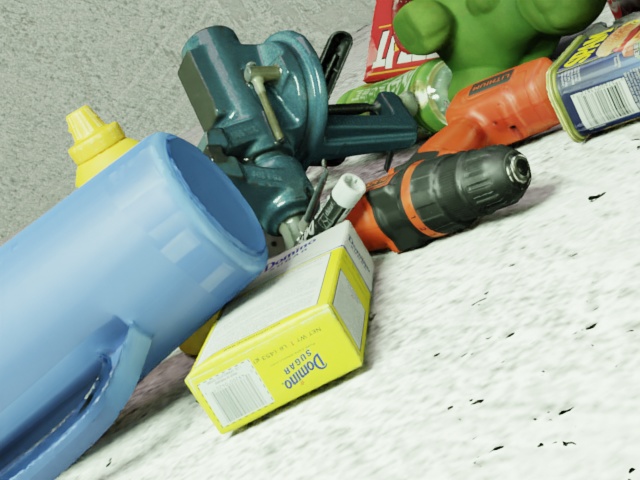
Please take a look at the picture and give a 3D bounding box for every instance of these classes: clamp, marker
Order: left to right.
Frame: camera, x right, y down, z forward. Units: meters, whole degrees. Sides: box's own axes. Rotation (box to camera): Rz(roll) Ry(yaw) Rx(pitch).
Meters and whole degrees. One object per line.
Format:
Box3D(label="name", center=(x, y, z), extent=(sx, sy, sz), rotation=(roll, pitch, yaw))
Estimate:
Box3D(label="clamp", center=(-0.021, -0.095, 1.108), extent=(0.210, 0.036, 0.164), rotation=(-51, 28, 44))
Box3D(label="marker", center=(-0.005, 0.001, 0.746), extent=(0.121, 0.020, 0.020), rotation=(-55, -5, 38))

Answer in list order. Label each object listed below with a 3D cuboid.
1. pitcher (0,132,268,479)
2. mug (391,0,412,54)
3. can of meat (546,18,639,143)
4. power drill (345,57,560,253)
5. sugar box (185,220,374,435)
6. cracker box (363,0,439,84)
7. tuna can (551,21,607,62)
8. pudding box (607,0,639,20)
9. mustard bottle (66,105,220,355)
Box3D(label="pitcher", center=(-0.151, 0.052, 0.663), extent=(0.243, 0.149, 0.145), rotation=(-38, -6, 13))
Box3D(label="mug", center=(0.117, -0.218, 0.966), extent=(0.093, 0.081, 0.117), rotation=(115, 150, -42))
Box3D(label="can of meat", center=(0.216, -0.118, 0.735), extent=(0.084, 0.057, 0.101), rotation=(-17, 18, 39))
Box3D(label="power drill", center=(0.106, -0.062, 0.757), extent=(0.185, 0.057, 0.187), rotation=(-16, 19, 49))
Box3D(label="sugar box", center=(-0.017, 0.046, 0.649), extent=(0.093, 0.048, 0.176), rotation=(-27, 9, 13))
Box3D(label="cracker box", center=(0.135, -0.260, 1.086), extent=(0.072, 0.213, 0.164), rotation=(18, -13, -42))
Box3D(label="tuna can", center=(0.215, -0.153, 0.923), extent=(0.086, 0.034, 0.086), rotation=(-29, 13, 7))
Box3D(label="pudding box", center=(0.269, -0.210, 0.892), extent=(0.039, 0.090, 0.113), rotation=(-29, 13, 2))
Box3D(label="mustard bottle", center=(-0.124, -0.011, 0.770), extent=(0.058, 0.191, 0.096), rotation=(-32, 13, -8))
